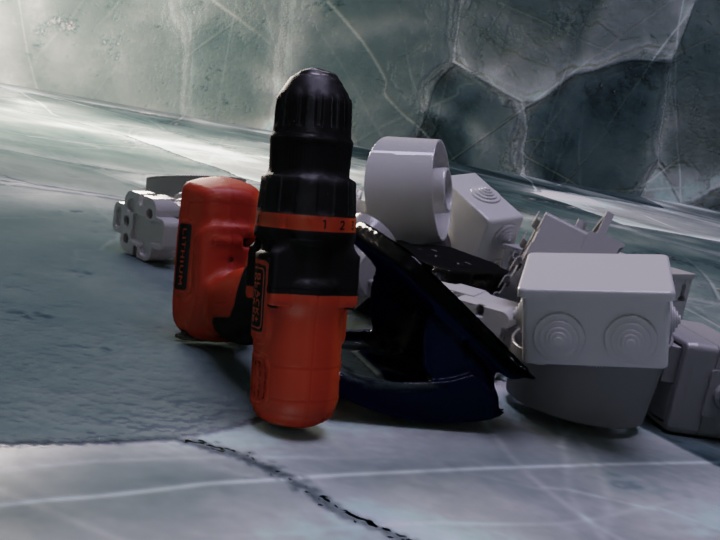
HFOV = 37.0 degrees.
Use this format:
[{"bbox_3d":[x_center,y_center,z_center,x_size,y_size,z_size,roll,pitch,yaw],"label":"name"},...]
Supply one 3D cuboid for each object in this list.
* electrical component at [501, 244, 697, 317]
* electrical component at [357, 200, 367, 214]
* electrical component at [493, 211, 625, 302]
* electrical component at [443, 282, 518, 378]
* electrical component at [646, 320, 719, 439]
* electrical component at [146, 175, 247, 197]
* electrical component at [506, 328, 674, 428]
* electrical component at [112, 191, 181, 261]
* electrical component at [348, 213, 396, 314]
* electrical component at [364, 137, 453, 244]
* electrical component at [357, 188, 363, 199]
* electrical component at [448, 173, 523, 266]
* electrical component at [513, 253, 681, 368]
[{"bbox_3d":[0.227,0.019,1.035,0.105,0.060,0.186,20,13,41],"label":"electrical component"},{"bbox_3d":[-0.018,-0.024,0.948,0.051,0.080,0.080,14,9,43],"label":"electrical component"},{"bbox_3d":[0.141,0.006,0.794,0.063,0.078,0.121,27,-19,5],"label":"electrical component"},{"bbox_3d":[0.067,0.039,0.768,0.089,0.050,0.056,16,12,21],"label":"electrical component"},{"bbox_3d":[0.220,0.072,0.725,0.061,0.061,0.096,9,10,-12],"label":"electrical component"},{"bbox_3d":[-0.168,-0.073,1.088,0.099,0.064,0.099,11,10,-2],"label":"electrical component"},{"bbox_3d":[0.145,0.061,0.692,0.099,0.064,0.099,11,10,-2],"label":"electrical component"},{"bbox_3d":[-0.166,-0.038,0.920,0.057,0.058,0.078,-2,17,-44],"label":"electrical component"},{"bbox_3d":[0.000,0.000,0.796,0.079,0.077,0.044,9,-39,49],"label":"electrical component"},{"bbox_3d":[0.047,-0.070,0.953,0.064,0.099,0.099,-1,7,15],"label":"electrical component"},{"bbox_3d":[-0.034,-0.064,1.201,0.062,0.061,0.096,12,10,1],"label":"electrical component"},{"bbox_3d":[0.107,-0.038,1.052,0.048,0.099,0.099,-9,40,-33],"label":"electrical component"},{"bbox_3d":[0.144,0.024,0.655,0.100,0.048,0.099,1,15,13],"label":"electrical component"}]
